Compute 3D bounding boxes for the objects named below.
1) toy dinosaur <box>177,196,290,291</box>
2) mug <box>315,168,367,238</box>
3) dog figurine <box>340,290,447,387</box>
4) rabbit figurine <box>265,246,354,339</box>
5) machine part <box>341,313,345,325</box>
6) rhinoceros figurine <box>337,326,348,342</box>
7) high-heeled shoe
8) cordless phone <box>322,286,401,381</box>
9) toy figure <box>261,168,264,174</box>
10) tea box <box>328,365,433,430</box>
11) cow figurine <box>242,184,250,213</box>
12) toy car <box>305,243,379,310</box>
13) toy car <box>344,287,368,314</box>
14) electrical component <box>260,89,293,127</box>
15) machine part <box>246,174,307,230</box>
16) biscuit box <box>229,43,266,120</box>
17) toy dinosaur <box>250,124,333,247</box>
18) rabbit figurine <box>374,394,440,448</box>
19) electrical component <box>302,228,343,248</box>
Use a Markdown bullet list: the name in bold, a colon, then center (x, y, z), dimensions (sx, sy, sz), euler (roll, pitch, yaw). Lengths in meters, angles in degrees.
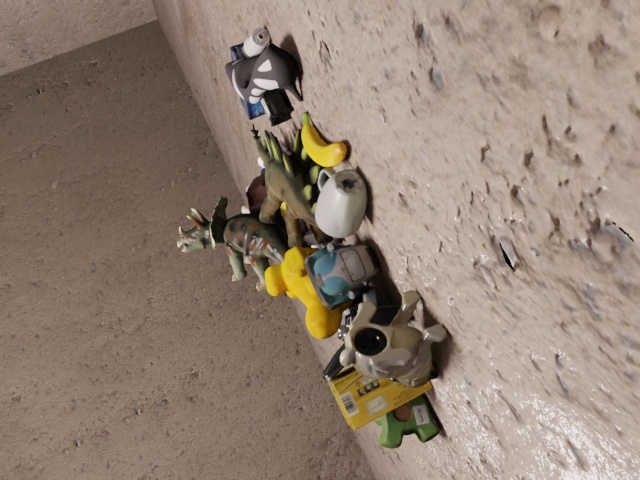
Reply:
- **toy dinosaur**: center (-0.146, 0.002, 1.212), dimensions (0.405, 0.131, 0.191), euler (6, 126, 38)
- **mug**: center (0.034, -0.074, 0.876), dimensions (0.107, 0.081, 0.109), euler (108, 141, -60)
- **dog figurine**: center (0.111, 0.194, 0.856), dimensions (0.190, 0.172, 0.121), euler (86, 169, -45)
- **rabbit figurine**: center (-0.009, 0.111, 1.034), dimensions (0.162, 0.122, 0.173), euler (12, -134, -50)
- **machine part**: center (0.045, 0.118, 1.251), dimensions (0.079, 0.079, 0.242), euler (54, 166, 47)
- **rhinoceros figurine**: center (0.109, 0.274, 1.316), dimensions (0.190, 0.073, 0.112), euler (52, -175, 27)
- **high-heeled shoe**: center (-0.127, -0.318, 0.975), dimensions (0.249, 0.086, 0.145), euler (28, 171, 34)
- **cordless phone**: center (0.067, 0.178, 0.962), dimensions (0.089, 0.184, 0.146), euler (41, 170, 1)
- **toy figure**: center (-0.116, -0.147, 1.513), dimensions (0.155, 0.064, 0.057), euler (54, 128, 31)
- **tea box**: center (0.111, 0.269, 1.009), dimensions (0.068, 0.170, 0.098), euler (141, 106, -78)
- **cow figurine**: center (-0.162, -0.075, 1.491), dimensions (0.098, 0.068, 0.167), euler (0, 96, 34)
- **toy car**: center (0.054, 0.054, 0.962), dimensions (0.161, 0.103, 0.109), euler (-9, -104, -58)
- **toy car**: center (0.082, 0.139, 1.121), dimensions (0.202, 0.073, 0.056), euler (62, 169, 18)
- **electrical component**: center (-0.102, -0.299, 1.101), dimensions (0.119, 0.048, 0.075), euler (65, 170, 3)
- **machine part**: center (-0.106, -0.067, 1.367), dimensions (0.201, 0.087, 0.200), euler (-82, -29, -66)
- **biscuit box**: center (-0.150, -0.351, 1.194), dimensions (0.063, 0.059, 0.202), euler (61, 169, 16)
- **toy dinosaur**: center (-0.065, -0.125, 1.099), dimensions (0.472, 0.105, 0.198), euler (40, 133, 54)
- **rabbit figurine**: center (0.156, 0.360, 1.134), dimensions (0.170, 0.121, 0.159), euler (96, 154, -66)
- **electrical component**: center (-0.001, -0.004, 1.169), dimensions (0.078, 0.102, 0.045), euler (-68, -43, -65)
